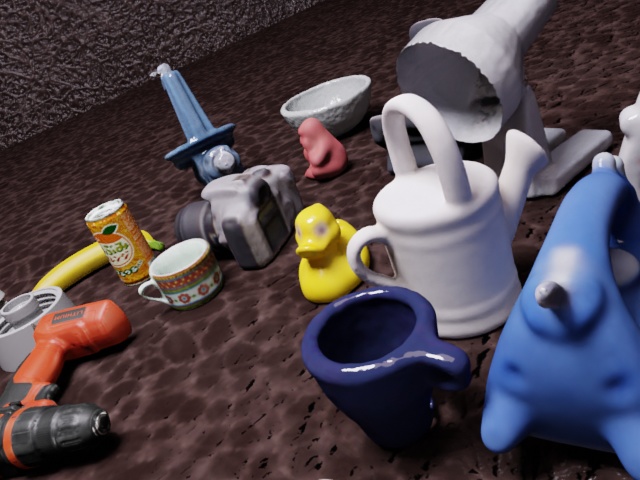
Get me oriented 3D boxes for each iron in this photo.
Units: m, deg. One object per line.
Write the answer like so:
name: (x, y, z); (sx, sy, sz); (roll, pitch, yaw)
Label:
iron: (0.182, 0.018, 0.376); (0.118, 0.142, 0.259); (0, 34, 35)

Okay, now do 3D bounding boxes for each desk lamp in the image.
desk lamp: (0.194, -0.152, 0.598); (0.204, 0.214, 0.117); (-35, 30, -25)

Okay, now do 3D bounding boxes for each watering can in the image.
watering can: (0.101, -0.029, 0.462); (0.173, 0.194, 0.100); (-36, 31, -27)

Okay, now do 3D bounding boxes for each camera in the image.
camera: (-0.111, -0.038, 0.732); (0.136, 0.101, 0.143); (-6, 31, 27)

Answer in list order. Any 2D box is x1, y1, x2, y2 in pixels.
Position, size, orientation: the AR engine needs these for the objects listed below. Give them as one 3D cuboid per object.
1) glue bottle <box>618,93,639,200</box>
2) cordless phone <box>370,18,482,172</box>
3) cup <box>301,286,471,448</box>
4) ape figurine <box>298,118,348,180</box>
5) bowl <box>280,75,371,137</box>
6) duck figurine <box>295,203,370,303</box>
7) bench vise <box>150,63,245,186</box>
glue bottle: (0.273, -0.082, 0.458); (0.078, 0.173, 0.037); (-7, 31, 26)
cordless phone: (0.128, -0.187, 0.740); (0.147, 0.185, 0.094); (-1, 33, 34)
cup: (0.054, 0.094, 0.380); (0.117, 0.095, 0.092); (7, 39, 43)
ape figurine: (-0.003, -0.136, 0.845); (0.076, 0.092, 0.078); (-12, 29, 18)
bowl: (0.020, -0.224, 1.008); (0.167, 0.075, 0.167); (-17, 27, 9)
duck figurine: (0.005, 0.002, 0.592); (0.077, 0.086, 0.105); (-7, 31, 26)
bench vise: (-0.171, -0.164, 0.874); (0.122, 0.220, 0.206); (-39, 32, -30)
